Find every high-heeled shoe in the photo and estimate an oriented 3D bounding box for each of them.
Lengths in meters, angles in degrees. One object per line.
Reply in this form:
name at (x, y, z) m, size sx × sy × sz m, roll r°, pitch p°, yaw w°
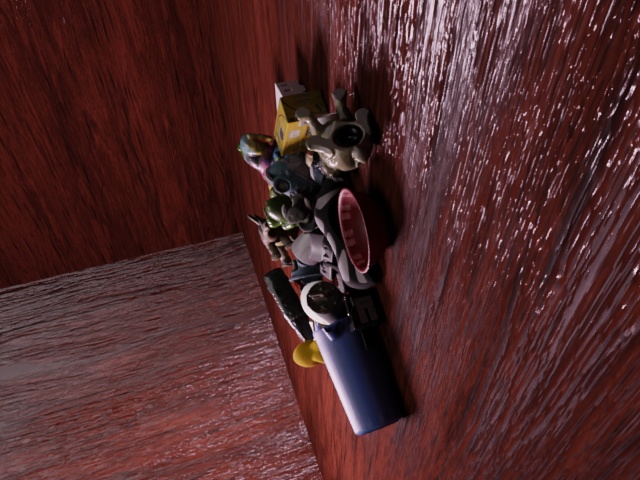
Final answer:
high-heeled shoe at (0.065, -0.028, 1.080) m, size 0.145 × 0.086 × 0.248 m, roll 12°, pitch 104°, yaw 46°

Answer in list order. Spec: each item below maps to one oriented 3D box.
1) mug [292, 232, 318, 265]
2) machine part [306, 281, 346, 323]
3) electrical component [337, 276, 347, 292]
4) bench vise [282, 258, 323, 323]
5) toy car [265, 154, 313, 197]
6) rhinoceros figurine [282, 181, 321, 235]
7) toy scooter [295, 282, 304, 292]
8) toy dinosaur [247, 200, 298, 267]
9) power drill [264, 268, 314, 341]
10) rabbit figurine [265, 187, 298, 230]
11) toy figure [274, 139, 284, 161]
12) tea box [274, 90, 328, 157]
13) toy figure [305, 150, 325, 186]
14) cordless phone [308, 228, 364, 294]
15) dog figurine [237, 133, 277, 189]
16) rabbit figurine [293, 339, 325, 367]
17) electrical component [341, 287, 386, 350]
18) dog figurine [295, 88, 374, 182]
mug at (-0.003, -0.004, 1.340) m, size 0.081 × 0.109 × 0.107 m, roll 47°, pitch 126°, yaw 8°
machine part at (0.029, 0.150, 1.233) m, size 0.243 × 0.079 × 0.079 m, roll 51°, pitch -163°, yaw -64°
electrical component at (0.058, 0.097, 1.319) m, size 0.094 × 0.021 × 0.063 m, roll 153°, pitch 104°, yaw -78°
bench vise at (-0.024, 0.111, 1.489) m, size 0.223 × 0.129 × 0.240 m, roll 124°, pitch 135°, yaw -77°
toy car at (-0.046, -0.151, 1.298) m, size 0.103 × 0.161 × 0.109 m, roll -55°, pitch 16°, yaw 21°
rhinoceros figurine at (-0.018, -0.075, 1.173) m, size 0.190 × 0.073 × 0.112 m, roll -53°, pitch -52°, yaw -61°
toy scooter at (-0.030, 0.164, 1.672) m, size 0.135 × 0.075 × 0.184 m, roll 95°, pitch 153°, yaw -60°
toy dinosaur at (-0.128, -0.022, 1.721) m, size 0.198 × 0.105 × 0.471 m, roll 58°, pitch -178°, yaw 12°
power drill at (-0.094, 0.186, 1.582) m, size 0.232 × 0.086 × 0.207 m, roll 61°, pitch 179°, yaw -8°
rabbit figurine at (-0.080, -0.071, 1.405) m, size 0.170 × 0.159 × 0.121 m, roll -19°, pitch -53°, yaw -76°
toy figure at (-0.084, -0.200, 1.498) m, size 0.089 × 0.082 × 0.179 m, roll -124°, pitch 26°, yaw -56°
tea box at (-0.045, -0.261, 1.216) m, size 0.169 × 0.098 × 0.068 m, roll 123°, pitch 131°, yaw -71°
toy figure at (0.000, -0.171, 1.207) m, size 0.155 × 0.058 × 0.064 m, roll -117°, pitch 34°, yaw -52°
cordless phone at (0.053, 0.058, 1.216) m, size 0.184 × 0.089 × 0.146 m, roll 56°, pitch 159°, yaw 30°
dog figurine at (-0.150, -0.199, 1.590) m, size 0.108 × 0.191 × 0.219 m, roll -171°, pitch 83°, yaw -70°
rabbit figurine at (0.020, 0.277, 1.341) m, size 0.162 × 0.173 × 0.122 m, roll 119°, pitch 139°, yaw -79°
electrical component at (0.094, 0.164, 1.109) m, size 0.047 × 0.075 × 0.119 m, roll 110°, pitch 148°, yaw -69°
dog figurine at (0.045, -0.151, 0.981) m, size 0.190 × 0.121 × 0.172 m, roll 69°, pitch -178°, yaw -56°
